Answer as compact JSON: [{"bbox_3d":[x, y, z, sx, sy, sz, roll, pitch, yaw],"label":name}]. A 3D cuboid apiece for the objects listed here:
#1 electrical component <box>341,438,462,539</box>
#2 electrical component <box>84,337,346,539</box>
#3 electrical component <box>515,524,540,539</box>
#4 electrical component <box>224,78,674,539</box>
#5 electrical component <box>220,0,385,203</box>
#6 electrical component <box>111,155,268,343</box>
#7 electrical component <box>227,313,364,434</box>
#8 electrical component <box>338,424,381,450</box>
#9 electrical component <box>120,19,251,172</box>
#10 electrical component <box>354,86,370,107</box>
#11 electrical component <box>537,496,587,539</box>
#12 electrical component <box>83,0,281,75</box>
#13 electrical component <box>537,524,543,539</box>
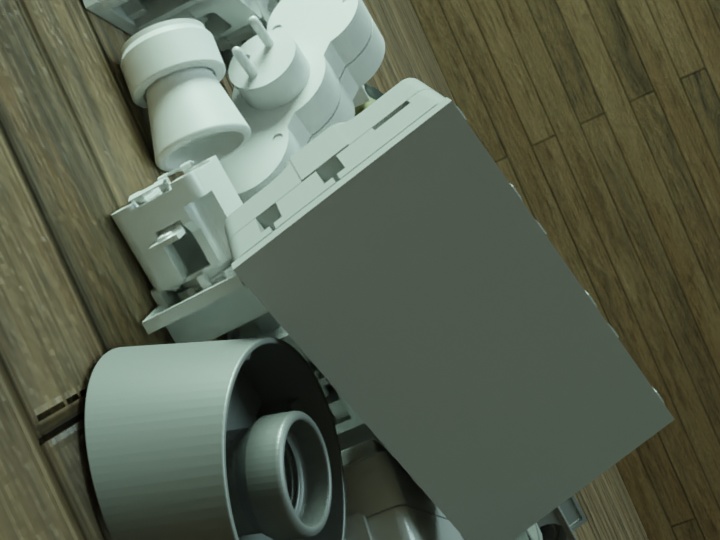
[{"bbox_3d":[0.000,0.107,0.425,0.096,0.062,0.061,42,27,-63],"label":"electrical component"},{"bbox_3d":[-0.046,0.069,0.354,0.099,0.064,0.099,-11,90,-70],"label":"electrical component"},{"bbox_3d":[0.087,0.202,0.633,0.186,0.060,0.105,66,12,-2],"label":"electrical component"},{"bbox_3d":[0.031,0.017,0.394,0.150,0.089,0.061,51,3,-22],"label":"electrical component"},{"bbox_3d":[-0.040,-0.093,0.534,0.073,0.052,0.138,52,55,-50],"label":"electrical component"},{"bbox_3d":[-0.063,-0.009,0.427,0.063,0.042,0.081,62,12,-11],"label":"electrical component"},{"bbox_3d":[0.000,0.000,0.529,0.060,0.105,0.186,62,12,-20],"label":"electrical component"},{"bbox_3d":[0.022,0.079,0.560,0.099,0.064,0.099,49,16,-20],"label":"electrical component"},{"bbox_3d":[-0.079,-0.078,0.482,0.055,0.045,0.045,68,12,10],"label":"electrical component"},{"bbox_3d":[-0.049,-0.158,0.722,0.078,0.063,0.121,-97,160,-46],"label":"electrical component"},{"bbox_3d":[0.107,0.160,0.790,0.121,0.079,0.063,59,-8,-30],"label":"electrical component"},{"bbox_3d":[-0.092,-0.164,0.548,0.089,0.062,0.150,68,12,8],"label":"electrical component"},{"bbox_3d":[0.096,0.190,0.720,0.089,0.050,0.055,64,12,-10],"label":"electrical component"}]
